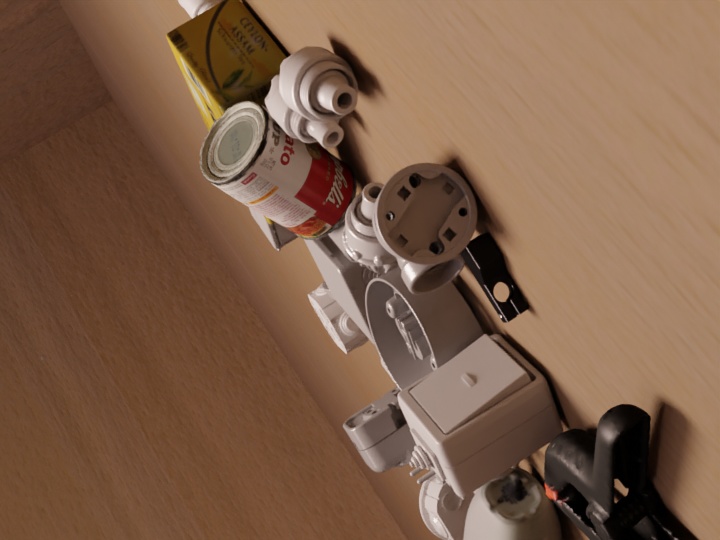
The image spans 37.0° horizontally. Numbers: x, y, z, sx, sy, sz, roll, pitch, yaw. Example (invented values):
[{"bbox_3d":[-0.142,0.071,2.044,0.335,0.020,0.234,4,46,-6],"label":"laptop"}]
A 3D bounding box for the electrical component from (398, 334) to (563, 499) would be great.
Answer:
[{"bbox_3d":[0.070,0.093,0.685,0.061,0.096,0.061,46,164,53],"label":"electrical component"}]

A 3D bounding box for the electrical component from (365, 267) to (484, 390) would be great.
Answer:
[{"bbox_3d":[0.045,0.042,0.751,0.099,0.064,0.099,55,171,13],"label":"electrical component"}]

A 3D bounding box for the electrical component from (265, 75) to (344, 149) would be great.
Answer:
[{"bbox_3d":[-0.034,-0.107,0.735,0.062,0.043,0.043,50,168,35],"label":"electrical component"}]

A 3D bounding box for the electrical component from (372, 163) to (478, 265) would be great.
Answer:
[{"bbox_3d":[0.034,-0.030,0.601,0.055,0.055,0.047,58,175,-3],"label":"electrical component"}]

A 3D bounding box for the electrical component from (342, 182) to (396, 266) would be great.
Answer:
[{"bbox_3d":[0.011,-0.036,0.740,0.048,0.048,0.062,53,163,26],"label":"electrical component"}]

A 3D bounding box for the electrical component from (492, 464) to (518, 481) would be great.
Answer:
[{"bbox_3d":[0.097,0.127,0.824,0.077,0.043,0.079,61,171,-22],"label":"electrical component"}]

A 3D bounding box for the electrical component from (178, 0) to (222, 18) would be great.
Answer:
[{"bbox_3d":[-0.123,-0.214,0.878,0.061,0.035,0.035,53,170,14],"label":"electrical component"}]

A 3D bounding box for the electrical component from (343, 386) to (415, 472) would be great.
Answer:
[{"bbox_3d":[0.040,0.153,1.054,0.059,0.095,0.054,59,171,-7],"label":"electrical component"}]

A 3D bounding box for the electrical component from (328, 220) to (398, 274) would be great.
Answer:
[{"bbox_3d":[0.006,-0.022,0.819,0.078,0.040,0.040,50,169,41],"label":"electrical component"}]

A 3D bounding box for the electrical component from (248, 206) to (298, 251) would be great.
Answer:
[{"bbox_3d":[-0.072,-0.068,1.014,0.061,0.062,0.096,54,170,20],"label":"electrical component"}]

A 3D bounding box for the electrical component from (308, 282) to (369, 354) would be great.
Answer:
[{"bbox_3d":[-0.013,0.042,1.107,0.080,0.051,0.080,56,171,14],"label":"electrical component"}]

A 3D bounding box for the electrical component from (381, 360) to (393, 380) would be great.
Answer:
[{"bbox_3d":[0.037,0.073,0.967,0.062,0.043,0.043,52,170,39],"label":"electrical component"}]

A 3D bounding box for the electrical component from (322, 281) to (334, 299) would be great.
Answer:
[{"bbox_3d":[-0.018,-0.007,0.987,0.055,0.048,0.066,69,168,-20],"label":"electrical component"}]

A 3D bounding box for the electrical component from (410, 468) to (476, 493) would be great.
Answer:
[{"bbox_3d":[0.079,0.167,0.962,0.052,0.074,0.138,61,171,-18],"label":"electrical component"}]

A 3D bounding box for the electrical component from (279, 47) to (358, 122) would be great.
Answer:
[{"bbox_3d":[-0.022,-0.111,0.658,0.062,0.043,0.043,42,162,56],"label":"electrical component"}]

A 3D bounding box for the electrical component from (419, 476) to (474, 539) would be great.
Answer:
[{"bbox_3d":[0.100,0.220,1.017,0.080,0.080,0.051,58,166,-3],"label":"electrical component"}]

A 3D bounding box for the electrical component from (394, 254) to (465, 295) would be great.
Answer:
[{"bbox_3d":[0.039,-0.014,0.680,0.046,0.040,0.040,60,173,25],"label":"electrical component"}]

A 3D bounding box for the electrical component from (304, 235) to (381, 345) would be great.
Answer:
[{"bbox_3d":[0.000,0.000,0.899,0.099,0.048,0.099,47,166,51],"label":"electrical component"}]
